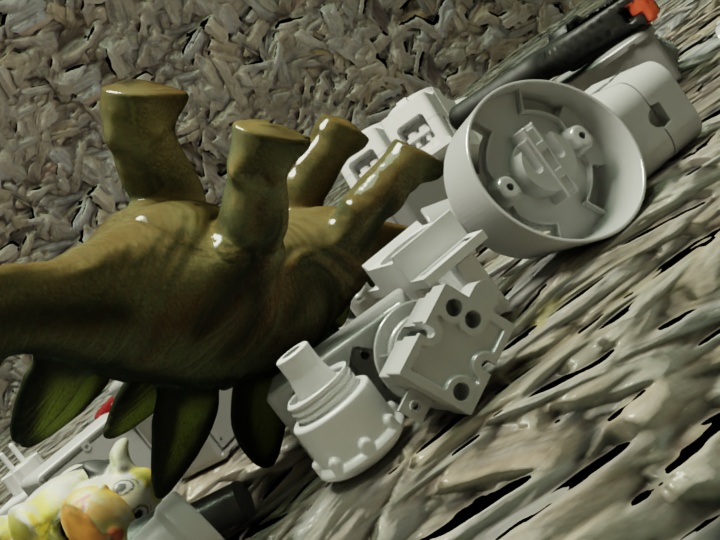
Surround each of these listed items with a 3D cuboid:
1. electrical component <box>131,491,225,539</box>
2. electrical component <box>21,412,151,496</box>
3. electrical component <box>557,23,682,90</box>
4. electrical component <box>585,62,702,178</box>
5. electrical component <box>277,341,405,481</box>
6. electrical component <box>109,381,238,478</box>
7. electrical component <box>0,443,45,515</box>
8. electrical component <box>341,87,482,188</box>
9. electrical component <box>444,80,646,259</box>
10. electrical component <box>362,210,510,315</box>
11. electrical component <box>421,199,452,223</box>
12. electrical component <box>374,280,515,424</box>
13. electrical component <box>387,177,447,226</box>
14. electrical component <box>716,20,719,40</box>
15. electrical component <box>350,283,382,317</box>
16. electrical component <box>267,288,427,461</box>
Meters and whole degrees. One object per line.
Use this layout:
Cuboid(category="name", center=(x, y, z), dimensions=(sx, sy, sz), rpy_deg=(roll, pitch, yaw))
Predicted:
Cuboid(category="electrical component", center=(-0.089, 0.133, 0.499), dimensions=(0.046, 0.040, 0.040), rpy_deg=(-45, 9, -17))
Cuboid(category="electrical component", center=(-0.185, 0.145, 0.772), dimensions=(0.096, 0.061, 0.061), rpy_deg=(-41, 9, -33))
Cuboid(category="electrical component", center=(0.209, -0.155, 0.870), dimensions=(0.100, 0.048, 0.099), rpy_deg=(-34, 8, 19))
Cuboid(category="electrical component", center=(0.152, -0.081, 0.653), dimensions=(0.059, 0.053, 0.095), rpy_deg=(-38, 7, -13))
Cuboid(category="electrical component", center=(-0.013, 0.062, 0.493), dimensions=(0.048, 0.062, 0.048), rpy_deg=(-36, 8, 6))
Cuboid(category="electrical component", center=(-0.121, 0.083, 0.726), dimensions=(0.061, 0.096, 0.061), rpy_deg=(-31, 9, 38))
Cuboid(category="electrical component", center=(-0.281, 0.183, 0.923), dimensions=(0.047, 0.076, 0.065), rpy_deg=(-34, 8, 16))
Cuboid(category="electrical component", center=(0.062, -0.114, 1.027), dimensions=(0.105, 0.060, 0.186), rpy_deg=(-34, -11, 22))
Cuboid(category="electrical component", center=(0.098, -0.054, 0.587), dimensions=(0.099, 0.099, 0.064), rpy_deg=(-40, 2, -25))
Cuboid(category="electrical component", center=(0.042, 0.008, 0.568), dimensions=(0.042, 0.063, 0.081), rpy_deg=(-38, 8, -18))
Cuboid(category="electrical component", center=(0.083, -0.042, 0.785), dimensions=(0.065, 0.044, 0.044), rpy_deg=(-31, 8, 3))
Cuboid(category="electrical component", center=(0.034, 0.036, 0.483), dimensions=(0.066, 0.048, 0.055), rpy_deg=(-62, 12, -13))
Cuboid(category="electrical component", center=(0.040, -0.037, 0.869), dimensions=(0.062, 0.061, 0.096), rpy_deg=(-31, 9, 39))
Cuboid(category="electrical component", center=(0.227, -0.124, 0.563), dimensions=(0.057, 0.058, 0.078), rpy_deg=(-36, 6, 28))
Cuboid(category="electrical component", center=(0.000, 0.000, 0.735), dimensions=(0.047, 0.083, 0.075), rpy_deg=(-34, 8, 19))
Cuboid(category="electrical component", center=(0.001, 0.051, 0.555), dimensions=(0.083, 0.047, 0.075), rpy_deg=(-36, 7, 6))
